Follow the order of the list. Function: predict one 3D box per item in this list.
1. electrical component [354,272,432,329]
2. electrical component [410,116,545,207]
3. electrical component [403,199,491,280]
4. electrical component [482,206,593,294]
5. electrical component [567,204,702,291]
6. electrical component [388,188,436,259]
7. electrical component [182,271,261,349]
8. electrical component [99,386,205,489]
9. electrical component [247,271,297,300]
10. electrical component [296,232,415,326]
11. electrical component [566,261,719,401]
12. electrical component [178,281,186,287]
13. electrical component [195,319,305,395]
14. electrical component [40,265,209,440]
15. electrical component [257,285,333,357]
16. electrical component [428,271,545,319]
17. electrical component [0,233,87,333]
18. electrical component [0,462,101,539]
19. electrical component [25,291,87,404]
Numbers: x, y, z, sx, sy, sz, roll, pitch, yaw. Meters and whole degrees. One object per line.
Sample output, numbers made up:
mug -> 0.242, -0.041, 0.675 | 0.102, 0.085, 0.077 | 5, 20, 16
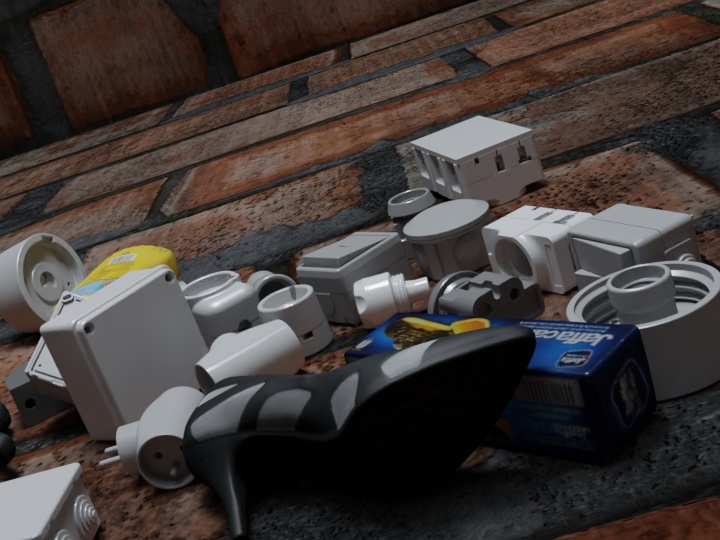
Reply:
electrical component -> 0.028, 0.022, 0.895 | 0.062, 0.043, 0.043 | -16, 18, 6
electrical component -> 0.126, -0.116, 1.168 | 0.089, 0.061, 0.150 | -22, 18, -10
electrical component -> 0.084, -0.029, 0.975 | 0.080, 0.051, 0.080 | -17, 18, 6
electrical component -> 0.146, -0.016, 0.876 | 0.056, 0.050, 0.089 | -27, 20, -25
electrical component -> 0.200, -0.005, 0.771 | 0.061, 0.061, 0.096 | -26, 19, -20
electrical component -> 0.055, -0.047, 1.047 | 0.066, 0.055, 0.048 | -18, 18, 2
electrical component -> -0.129, 0.039, 0.978 | 0.054, 0.059, 0.095 | -29, 21, -28
electrical component -> -0.149, 0.125, 0.775 | 0.079, 0.043, 0.077 | -17, 18, 5
electrical component -> -0.085, 0.022, 1.017 | 0.044, 0.044, 0.065 | -23, 14, -13
electrical component -> 0.000, 0.000, 0.958 | 0.096, 0.061, 0.062 | -33, 23, -35
electrical component -> 0.184, 0.031, 0.685 | 0.108, 0.060, 0.108 | -18, 18, 6
electrical component -> -0.187, 0.035, 1.066 | 0.077, 0.047, 0.066 | -29, 20, -28
electrical component -> -0.097, 0.073, 0.868 | 0.077, 0.043, 0.079 | -29, 23, -26
electrical component -> -0.186, 0.067, 0.875 | 0.056, 0.108, 0.109 | -7, 22, 41
electrical component -> -0.056, 0.044, 0.910 | 0.055, 0.047, 0.055 | -17, 18, 6
electrical component -> 0.087, 0.032, 0.788 | 0.078, 0.058, 0.057 | -29, 23, -27
electrical component -> -0.364, 0.019, 1.203 | 0.060, 0.108, 0.108 | -17, 17, 26
electrical component -> -0.223, 0.176, 0.692 | 0.100, 0.048, 0.099 | -16, 18, 9
electrical component -> -0.236, 0.067, 0.928 | 0.062, 0.061, 0.096 | 17, 64, 6
